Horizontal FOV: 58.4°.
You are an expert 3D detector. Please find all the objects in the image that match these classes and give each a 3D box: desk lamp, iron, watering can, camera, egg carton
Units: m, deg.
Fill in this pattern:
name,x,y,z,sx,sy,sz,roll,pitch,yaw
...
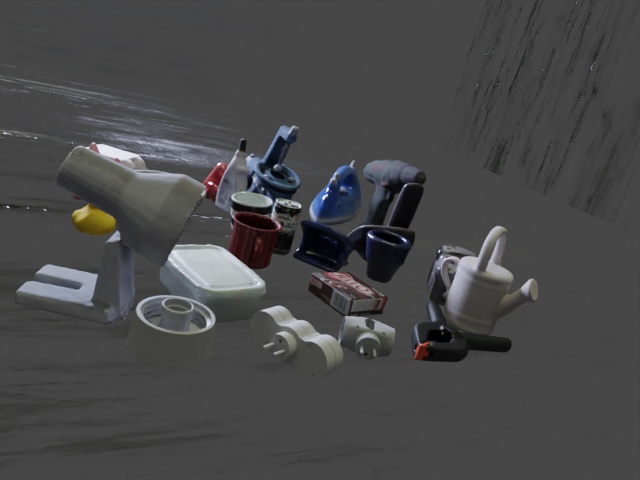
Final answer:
name,x,y,z,sx,sy,sz,roll,pitch,yaw
desk lamp,-0.266,-0.004,0.743,0.203,0.213,0.118,13,18,-8
iron,0.047,-0.129,1.502,0.118,0.141,0.259,19,18,11
watering can,0.306,0.070,1.041,0.172,0.194,0.101,19,18,11
camera,0.296,0.076,1.168,0.136,0.101,0.143,17,18,4
egg carton,-0.472,-0.166,1.286,0.150,0.069,0.107,17,18,3

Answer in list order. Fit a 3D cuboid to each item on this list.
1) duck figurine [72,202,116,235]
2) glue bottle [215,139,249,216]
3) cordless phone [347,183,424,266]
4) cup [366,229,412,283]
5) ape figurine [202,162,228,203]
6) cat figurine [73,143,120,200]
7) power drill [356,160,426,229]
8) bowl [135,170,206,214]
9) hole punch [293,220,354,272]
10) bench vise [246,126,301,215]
name,x,y,z,sx,sy,sz,roll,pitch,yaw
duck figurine,-0.394,-0.062,1.015,0.078,0.086,0.104,10,19,-16
glue bottle,-0.189,-0.144,1.294,0.037,0.173,0.077,-4,26,-46
cordless phone,0.150,-0.046,1.269,0.148,0.185,0.093,4,21,-32
cup,0.128,0.032,1.164,0.092,0.095,0.117,14,18,-6
ape figurine,-0.241,-0.139,1.367,0.076,0.092,0.078,27,21,31
cat figurine,-0.440,-0.134,1.140,0.067,0.118,0.128,20,18,12
power drill,0.165,-0.099,1.402,0.076,0.208,0.229,6,20,-27
bowl,-0.319,-0.082,1.157,0.167,0.075,0.167,14,18,-4
hole punch,0.011,0.004,1.154,0.108,0.091,0.101,21,19,16
bench vise,-0.126,-0.187,1.399,0.206,0.220,0.122,26,21,30
